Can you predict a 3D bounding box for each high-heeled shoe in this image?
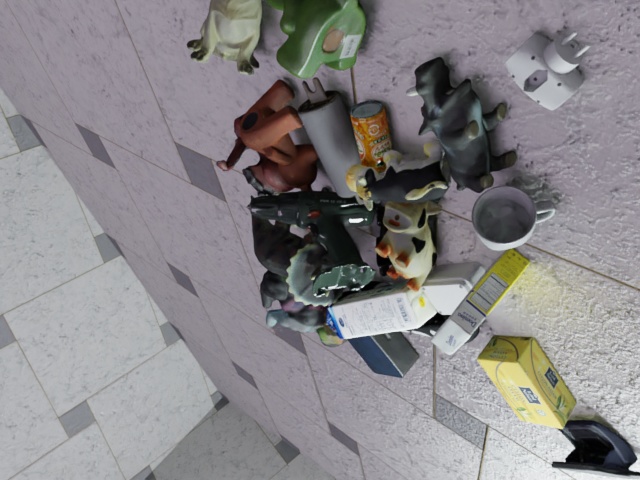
[{"bbox_3d":[0.190,0.134,1.064,0.249,0.086,0.145,26,160,9],"label":"high-heeled shoe"}]

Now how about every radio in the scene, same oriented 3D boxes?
[{"bbox_3d":[0.123,0.227,1.309,0.229,0.073,0.131,52,153,-9],"label":"radio"}]

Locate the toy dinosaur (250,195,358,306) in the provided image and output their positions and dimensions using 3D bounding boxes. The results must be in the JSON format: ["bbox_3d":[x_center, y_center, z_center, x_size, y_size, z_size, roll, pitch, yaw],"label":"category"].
[{"bbox_3d":[-0.065,0.017,1.156,0.405,0.192,0.131,19,140,39],"label":"toy dinosaur"}]

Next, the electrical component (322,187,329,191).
[{"bbox_3d":[0.011,-0.055,1.062,0.078,0.102,0.045,2,141,23],"label":"electrical component"}]

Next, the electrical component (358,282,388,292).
[{"bbox_3d":[0.129,0.126,1.187,0.119,0.048,0.075,45,152,1],"label":"electrical component"}]

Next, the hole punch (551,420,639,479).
[{"bbox_3d":[0.510,0.391,1.000,0.116,0.092,0.142,19,153,-14],"label":"hole punch"}]

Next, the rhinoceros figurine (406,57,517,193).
[{"bbox_3d":[0.186,-0.152,0.718,0.112,0.073,0.190,19,146,58],"label":"rhinoceros figurine"}]

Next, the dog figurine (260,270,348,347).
[{"bbox_3d":[-0.015,0.149,1.212,0.219,0.108,0.191,11,122,30],"label":"dog figurine"}]

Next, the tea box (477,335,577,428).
[{"bbox_3d":[0.383,0.261,0.997,0.169,0.068,0.098,53,152,-12],"label":"tea box"}]

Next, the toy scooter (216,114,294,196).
[{"bbox_3d":[-0.131,-0.152,1.078,0.183,0.135,0.075,53,150,-17],"label":"toy scooter"}]

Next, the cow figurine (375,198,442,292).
[{"bbox_3d":[0.156,-0.010,0.913,0.086,0.127,0.194,26,161,34],"label":"cow figurine"}]

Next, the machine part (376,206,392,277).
[{"bbox_3d":[0.122,-0.001,0.997,0.039,0.084,0.138,4,133,8],"label":"machine part"}]

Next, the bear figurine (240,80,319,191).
[{"bbox_3d":[-0.050,-0.172,0.986,0.132,0.120,0.195,-34,135,22],"label":"bear figurine"}]

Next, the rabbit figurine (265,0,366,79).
[{"bbox_3d":[-0.027,-0.327,0.728,0.170,0.121,0.159,51,152,23],"label":"rabbit figurine"}]

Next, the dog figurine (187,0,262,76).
[{"bbox_3d":[-0.133,-0.378,0.853,0.172,0.121,0.190,-120,43,-56],"label":"dog figurine"}]

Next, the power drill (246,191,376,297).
[{"bbox_3d":[-0.002,-0.003,0.954,0.085,0.232,0.207,100,158,-45],"label":"power drill"}]

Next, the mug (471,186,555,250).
[{"bbox_3d":[0.269,-0.028,0.753,0.107,0.110,0.081,36,-145,-70],"label":"mug"}]

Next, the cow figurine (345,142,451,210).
[{"bbox_3d":[0.113,-0.085,0.813,0.167,0.098,0.068,-9,128,25],"label":"cow figurine"}]

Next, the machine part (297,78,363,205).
[{"bbox_3d":[0.030,-0.159,0.908,0.079,0.079,0.243,11,137,48],"label":"machine part"}]
